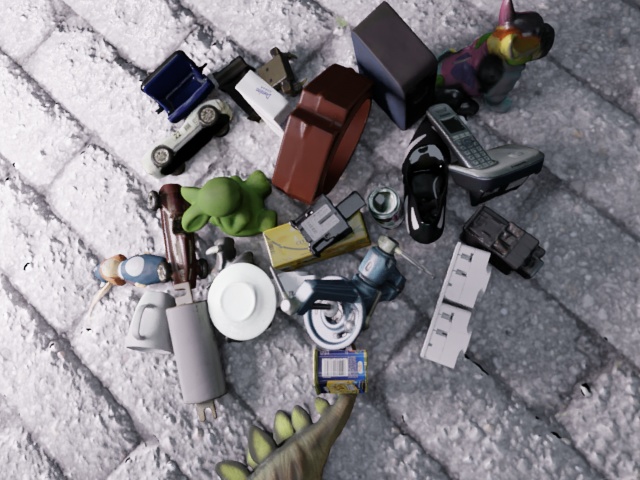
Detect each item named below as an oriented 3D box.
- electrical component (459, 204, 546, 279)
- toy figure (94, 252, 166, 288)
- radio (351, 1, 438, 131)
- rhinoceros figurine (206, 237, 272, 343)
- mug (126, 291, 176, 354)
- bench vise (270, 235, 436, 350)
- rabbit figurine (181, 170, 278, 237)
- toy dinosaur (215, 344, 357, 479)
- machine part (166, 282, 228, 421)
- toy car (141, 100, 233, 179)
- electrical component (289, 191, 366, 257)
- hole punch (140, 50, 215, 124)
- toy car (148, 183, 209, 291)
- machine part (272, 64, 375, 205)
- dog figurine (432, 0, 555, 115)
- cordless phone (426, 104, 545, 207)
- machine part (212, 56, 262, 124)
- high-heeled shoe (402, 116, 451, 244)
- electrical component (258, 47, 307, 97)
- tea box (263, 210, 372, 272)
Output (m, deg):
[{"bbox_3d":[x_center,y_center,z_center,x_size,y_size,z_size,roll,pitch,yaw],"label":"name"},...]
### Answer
[{"bbox_3d":[0.296,0.008,0.870,0.134,0.115,0.058,39,91,15],"label":"electrical component"},{"bbox_3d":[-0.361,0.055,1.012,0.155,0.057,0.064,-2,42,12],"label":"toy figure"},{"bbox_3d":[0.125,-0.274,0.890,0.073,0.229,0.131,-40,80,4],"label":"radio"},{"bbox_3d":[-0.149,0.087,0.964,0.112,0.073,0.190,-13,80,18],"label":"rhinoceros figurine"},{"bbox_3d":[-0.304,0.144,0.965,0.081,0.109,0.107,-1,67,15],"label":"mug"},{"bbox_3d":[0.037,0.087,0.848,0.223,0.240,0.129,-51,57,21],"label":"bench vise"},{"bbox_3d":[-0.165,-0.072,0.937,0.159,0.170,0.121,-5,79,9],"label":"rabbit figurine"},{"bbox_3d":[-0.054,0.388,0.877,0.199,0.105,0.471,40,78,18],"label":"toy dinosaur"},{"bbox_3d":[-0.215,0.194,0.942,0.079,0.079,0.243,-13,85,8],"label":"machine part"},{"bbox_3d":[-0.249,-0.192,1.021,0.202,0.073,0.056,-41,77,1],"label":"toy car"},{"bbox_3d":[0.019,-0.034,0.862,0.119,0.047,0.075,-35,78,5],"label":"electrical component"},{"bbox_3d":[-0.256,-0.277,1.017,0.142,0.116,0.092,-45,83,4],"label":"hole punch"},{"bbox_3d":[-0.258,-0.009,0.985,0.089,0.053,0.202,-2,74,-35],"label":"toy car"},{"bbox_3d":[0.010,-0.171,0.892,0.087,0.201,0.201,26,131,9],"label":"machine part"},{"bbox_3d":[0.267,-0.297,0.874,0.192,0.219,0.108,2,78,10],"label":"dog figurine"},{"bbox_3d":[0.269,-0.162,0.906,0.146,0.088,0.184,-21,70,-22],"label":"cordless phone"},{"bbox_3d":[-0.147,-0.290,1.039,0.084,0.039,0.139,-32,75,-2],"label":"machine part"},{"bbox_3d":[0.178,-0.114,0.896,0.086,0.145,0.248,1,83,10],"label":"high-heeled shoe"},{"bbox_3d":[-0.073,-0.314,1.029,0.078,0.045,0.102,-34,72,32],"label":"electrical component"},{"bbox_3d":[-0.002,-0.003,0.934,0.170,0.098,0.068,-19,79,5],"label":"tea box"}]
